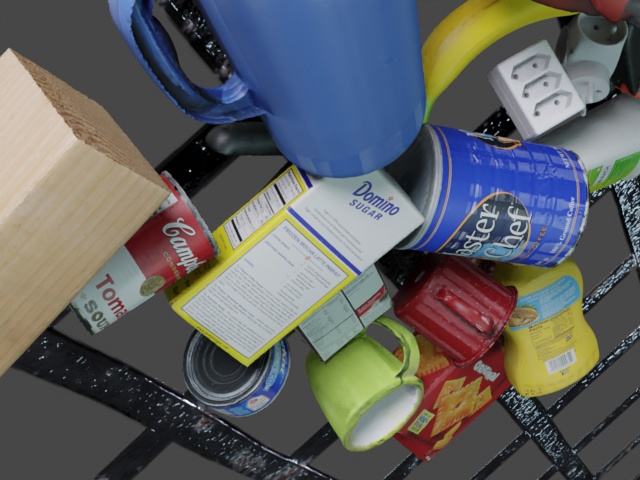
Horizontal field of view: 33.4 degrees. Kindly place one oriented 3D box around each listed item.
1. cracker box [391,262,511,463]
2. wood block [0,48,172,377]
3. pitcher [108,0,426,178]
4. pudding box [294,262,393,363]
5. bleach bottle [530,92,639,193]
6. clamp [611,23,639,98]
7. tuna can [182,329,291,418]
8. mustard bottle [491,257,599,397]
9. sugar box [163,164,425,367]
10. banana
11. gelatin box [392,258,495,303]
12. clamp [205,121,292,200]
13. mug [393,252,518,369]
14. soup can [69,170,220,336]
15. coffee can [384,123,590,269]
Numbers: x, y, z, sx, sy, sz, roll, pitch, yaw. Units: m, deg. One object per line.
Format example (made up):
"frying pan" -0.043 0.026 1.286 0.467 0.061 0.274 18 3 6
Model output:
"cracker box" 0.154 0.139 1.173 0.213 0.072 0.164 -42 149 -1
"wood block" -0.198 0.007 0.613 0.206 0.091 0.090 -46 148 7
"pitcher" -0.013 -0.132 0.617 0.149 0.145 0.242 0 153 13
"pudding box" 0.012 0.051 0.944 0.090 0.039 0.113 -38 146 -5
"bleach bottle" 0.196 -0.054 0.993 0.250 0.068 0.103 -25 161 -17
"clamp" 0.281 -0.219 0.893 0.164 0.036 0.210 -10 126 -37
"tuna can" -0.069 0.099 0.870 0.086 0.086 0.033 -44 146 3
"mustard bottle" 0.215 0.063 1.057 0.096 0.058 0.191 -24 123 -6
"sugar box" -0.020 0.006 0.775 0.176 0.048 0.093 -41 129 7
"banana" 0.141 -0.167 0.822 0.197 0.037 0.069 -34 150 -16
"gelatin box" 0.124 0.041 1.061 0.089 0.030 0.073 -52 147 15
"clamp" -0.007 -0.072 0.776 0.171 0.039 0.120 -35 152 -9
"mug" 0.123 0.059 0.972 0.093 0.081 0.117 -54 -172 3
"soup can" -0.128 0.009 0.714 0.102 0.069 0.068 -34 147 -12
"coffee can" 0.129 -0.035 0.861 0.140 0.103 0.103 8 127 -21
